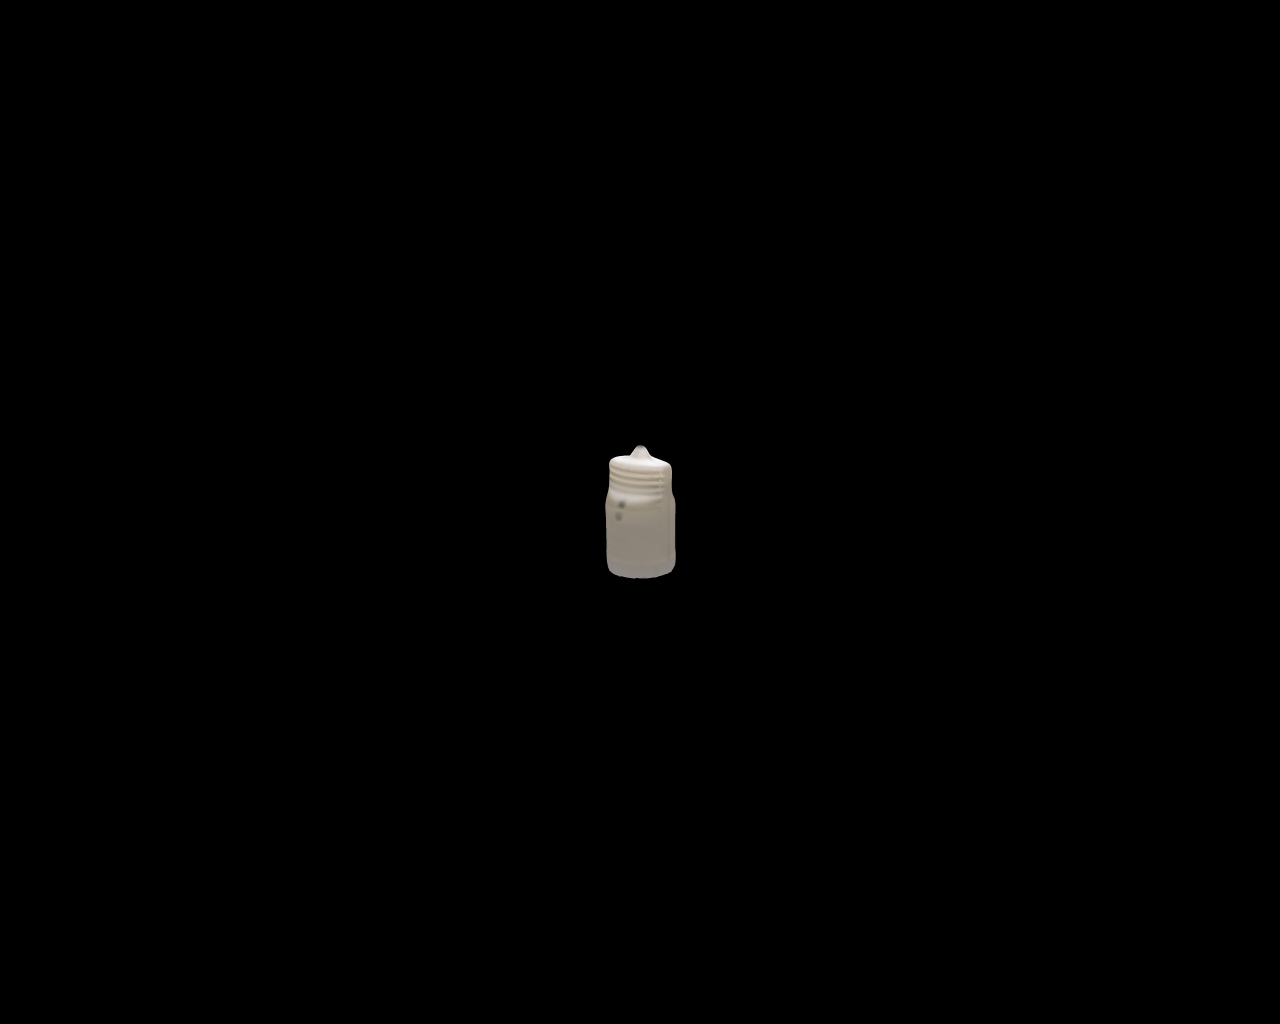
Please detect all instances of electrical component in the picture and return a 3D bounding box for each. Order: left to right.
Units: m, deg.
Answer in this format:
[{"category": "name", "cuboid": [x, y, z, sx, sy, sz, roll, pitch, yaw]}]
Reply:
[{"category": "electrical component", "cuboid": [0.001, -0.003, 0.650, 0.043, 0.080, 0.043, 0, 16, 0]}]
